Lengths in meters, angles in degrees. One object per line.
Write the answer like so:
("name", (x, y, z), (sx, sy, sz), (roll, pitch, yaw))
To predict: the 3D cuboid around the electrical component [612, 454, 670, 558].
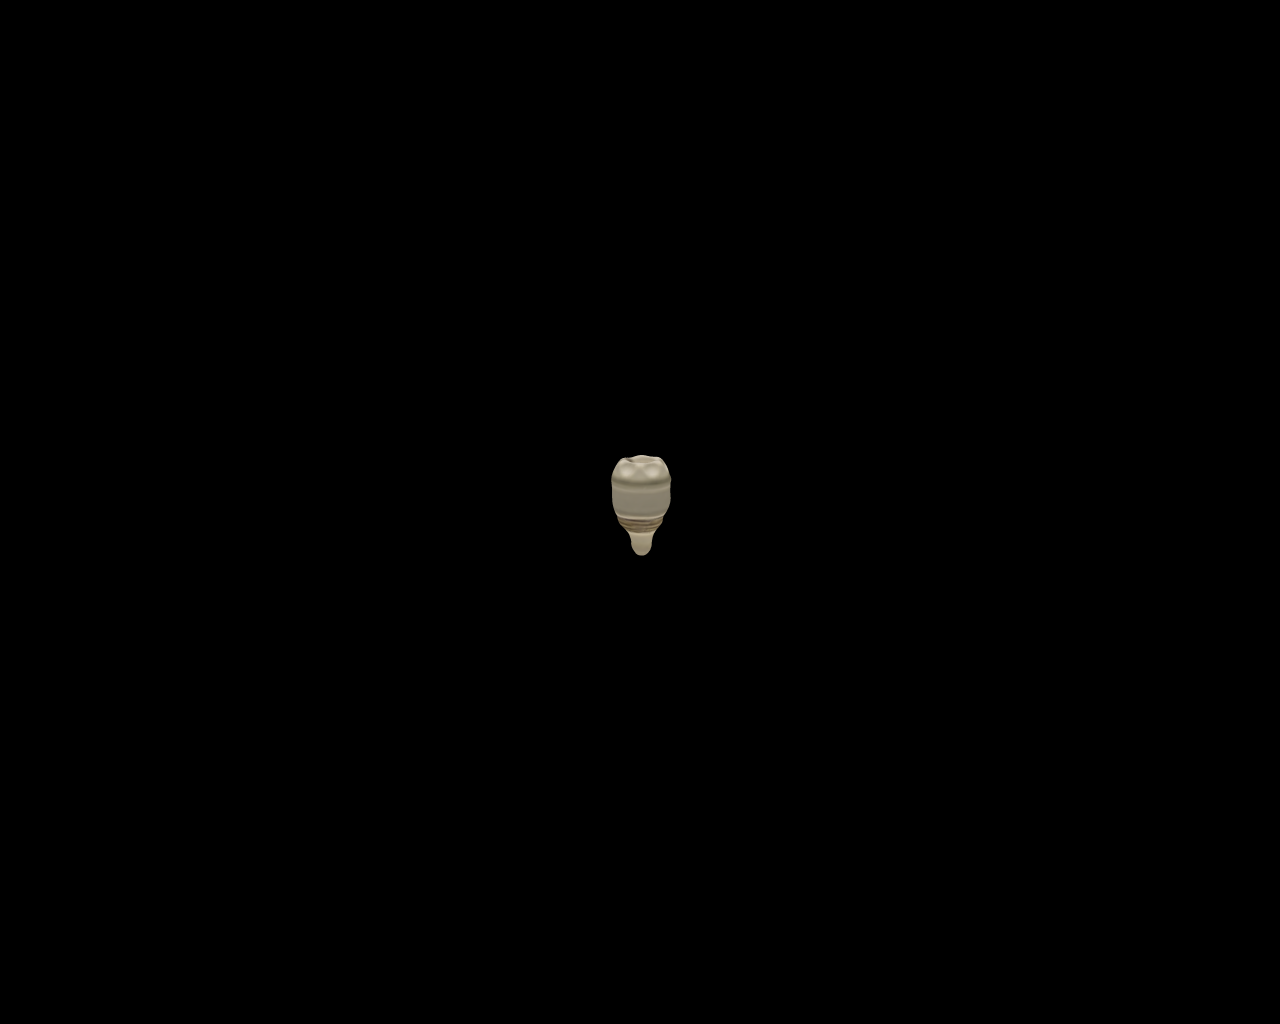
("electrical component", (0.001, -0.003, 0.650), (0.035, 0.061, 0.035), (0, 16, 0))
